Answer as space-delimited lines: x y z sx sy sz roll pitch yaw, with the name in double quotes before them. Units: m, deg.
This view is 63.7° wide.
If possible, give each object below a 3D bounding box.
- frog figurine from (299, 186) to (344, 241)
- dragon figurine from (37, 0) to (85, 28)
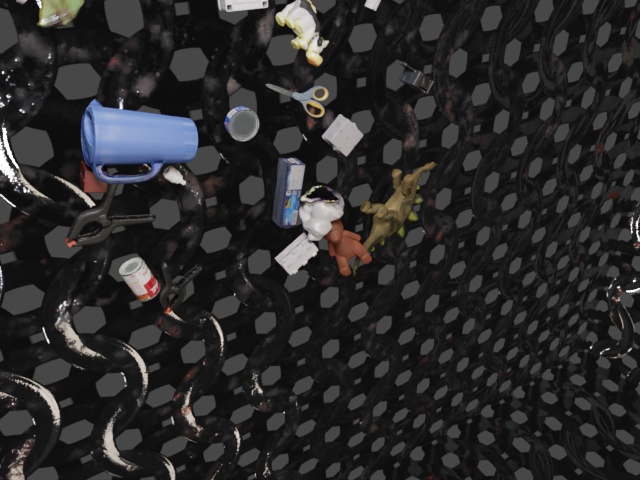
"frog figurine" 0.005 -0.079 1.566 0.137 0.155 0.125 -8 39 -6
"dragon figurine" -0.513 -0.502 0.923 0.123 0.237 0.417 20 52 36
